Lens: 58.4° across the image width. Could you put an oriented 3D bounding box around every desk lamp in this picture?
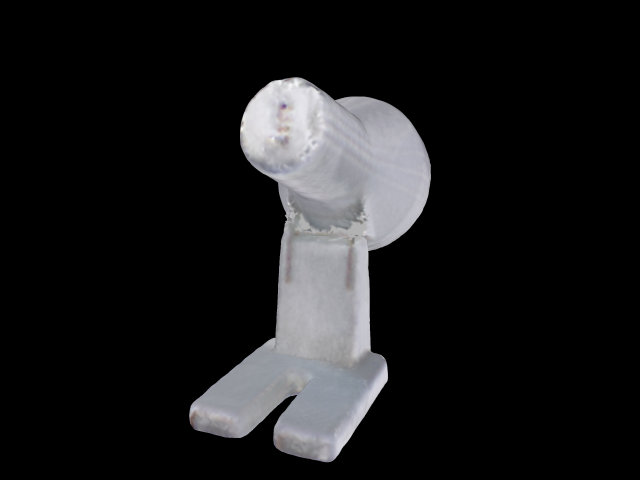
[{"bbox_3d":[0.004,0.001,0.400,0.117,0.213,0.204,4,12,19],"label":"desk lamp"}]
